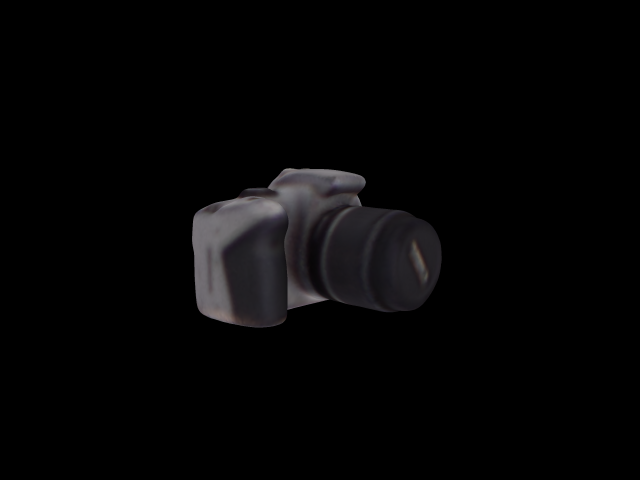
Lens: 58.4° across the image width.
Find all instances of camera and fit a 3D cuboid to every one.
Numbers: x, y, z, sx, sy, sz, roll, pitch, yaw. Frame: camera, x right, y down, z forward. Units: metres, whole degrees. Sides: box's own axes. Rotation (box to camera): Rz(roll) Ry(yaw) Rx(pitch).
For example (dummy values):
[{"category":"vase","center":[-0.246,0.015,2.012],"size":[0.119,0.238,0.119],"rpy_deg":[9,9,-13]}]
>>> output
[{"category":"camera","center":[0.004,0.001,0.400],"size":[0.136,0.101,0.144],"rpy_deg":[8,12,43]}]
